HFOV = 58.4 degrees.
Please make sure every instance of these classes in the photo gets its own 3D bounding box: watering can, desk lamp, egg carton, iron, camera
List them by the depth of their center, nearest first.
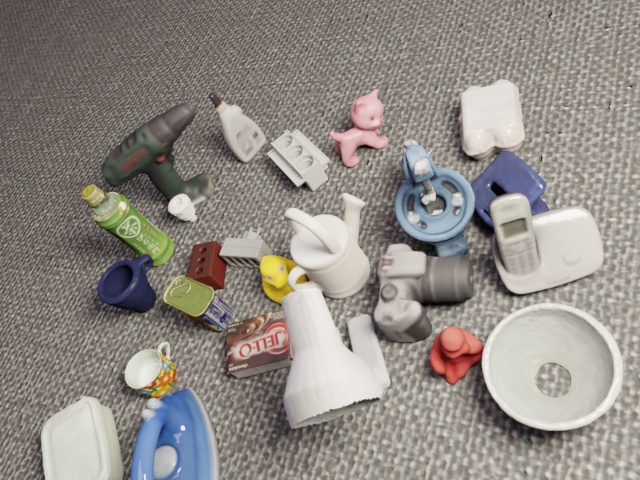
[{"bbox_3d":[0.016,0.169,0.790,0.118,0.214,0.203,-23,53,10],"label":"desk lamp"},{"bbox_3d":[-0.232,0.325,0.851,0.118,0.142,0.258,-18,53,13],"label":"iron"},{"bbox_3d":[0.157,0.071,0.861,0.136,0.101,0.143,-3,58,23],"label":"camera"},{"bbox_3d":[0.007,0.002,0.915,0.100,0.195,0.173,8,63,29],"label":"watering can"},{"bbox_3d":[0.297,-0.211,0.999,0.107,0.070,0.150,-9,56,20],"label":"egg carton"}]

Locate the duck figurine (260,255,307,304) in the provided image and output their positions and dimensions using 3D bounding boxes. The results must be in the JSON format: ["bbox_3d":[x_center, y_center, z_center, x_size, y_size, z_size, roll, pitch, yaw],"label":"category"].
[{"bbox_3d":[-0.074,0.057,0.987,0.077,0.086,0.104,-38,51,-2],"label":"duck figurine"}]

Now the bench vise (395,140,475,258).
[{"bbox_3d":[0.152,-0.087,0.889,0.121,0.220,0.206,-36,51,0],"label":"bench vise"}]

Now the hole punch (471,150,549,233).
[{"bbox_3d":[0.290,-0.068,0.895,0.101,0.091,0.108,-34,51,1],"label":"hole punch"}]

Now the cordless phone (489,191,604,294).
[{"bbox_3d":[0.307,-0.011,0.790,0.147,0.186,0.094,-21,53,12],"label":"cordless phone"}]

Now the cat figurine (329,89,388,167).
[{"bbox_3d":[0.074,-0.218,1.076,0.128,0.118,0.067,-35,51,1],"label":"cat figurine"}]

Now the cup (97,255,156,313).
[{"bbox_3d":[-0.347,0.087,1.088,0.118,0.095,0.091,-46,52,-8],"label":"cup"}]

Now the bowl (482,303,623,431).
[{"bbox_3d":[0.300,0.172,0.745,0.167,0.075,0.167,-12,55,18],"label":"bowl"}]

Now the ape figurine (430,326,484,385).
[{"bbox_3d":[0.188,0.150,0.801,0.077,0.092,0.076,-10,56,19],"label":"ape figurine"}]

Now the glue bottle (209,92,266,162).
[{"bbox_3d":[-0.176,-0.238,1.170,0.037,0.174,0.078,32,76,37],"label":"glue bottle"}]

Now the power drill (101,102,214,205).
[{"bbox_3d":[-0.306,-0.155,1.153,0.229,0.209,0.075,-27,52,7],"label":"power drill"}]
